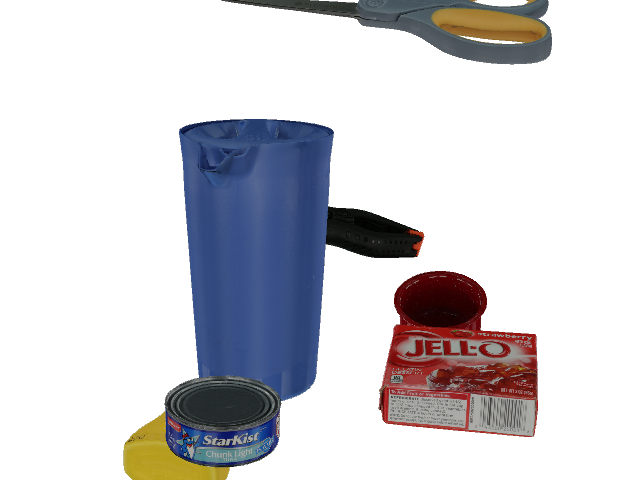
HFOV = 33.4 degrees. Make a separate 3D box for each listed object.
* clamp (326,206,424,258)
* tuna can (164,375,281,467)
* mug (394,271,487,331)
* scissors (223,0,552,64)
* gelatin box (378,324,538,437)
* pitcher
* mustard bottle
[{"bbox_3d":[0.016,-0.012,1.208,0.210,0.036,0.164,14,21,-6],"label":"clamp"},{"bbox_3d":[-0.072,0.133,0.790,0.086,0.034,0.086,2,18,-1],"label":"tuna can"},{"bbox_3d":[0.127,0.097,1.080,0.093,0.081,0.117,-16,38,-15],"label":"mug"},{"bbox_3d":[0.048,-0.145,0.644,0.202,0.016,0.096,19,43,25],"label":"scissors"},{"bbox_3d":[0.083,0.080,0.632,0.089,0.030,0.073,4,25,9],"label":"gelatin box"},{"bbox_3d":[-0.051,0.013,0.956,0.149,0.243,0.145,-5,17,-20],"label":"pitcher"},{"bbox_3d":[-0.112,0.184,1.059,0.096,0.058,0.191,7,18,15],"label":"mustard bottle"}]
